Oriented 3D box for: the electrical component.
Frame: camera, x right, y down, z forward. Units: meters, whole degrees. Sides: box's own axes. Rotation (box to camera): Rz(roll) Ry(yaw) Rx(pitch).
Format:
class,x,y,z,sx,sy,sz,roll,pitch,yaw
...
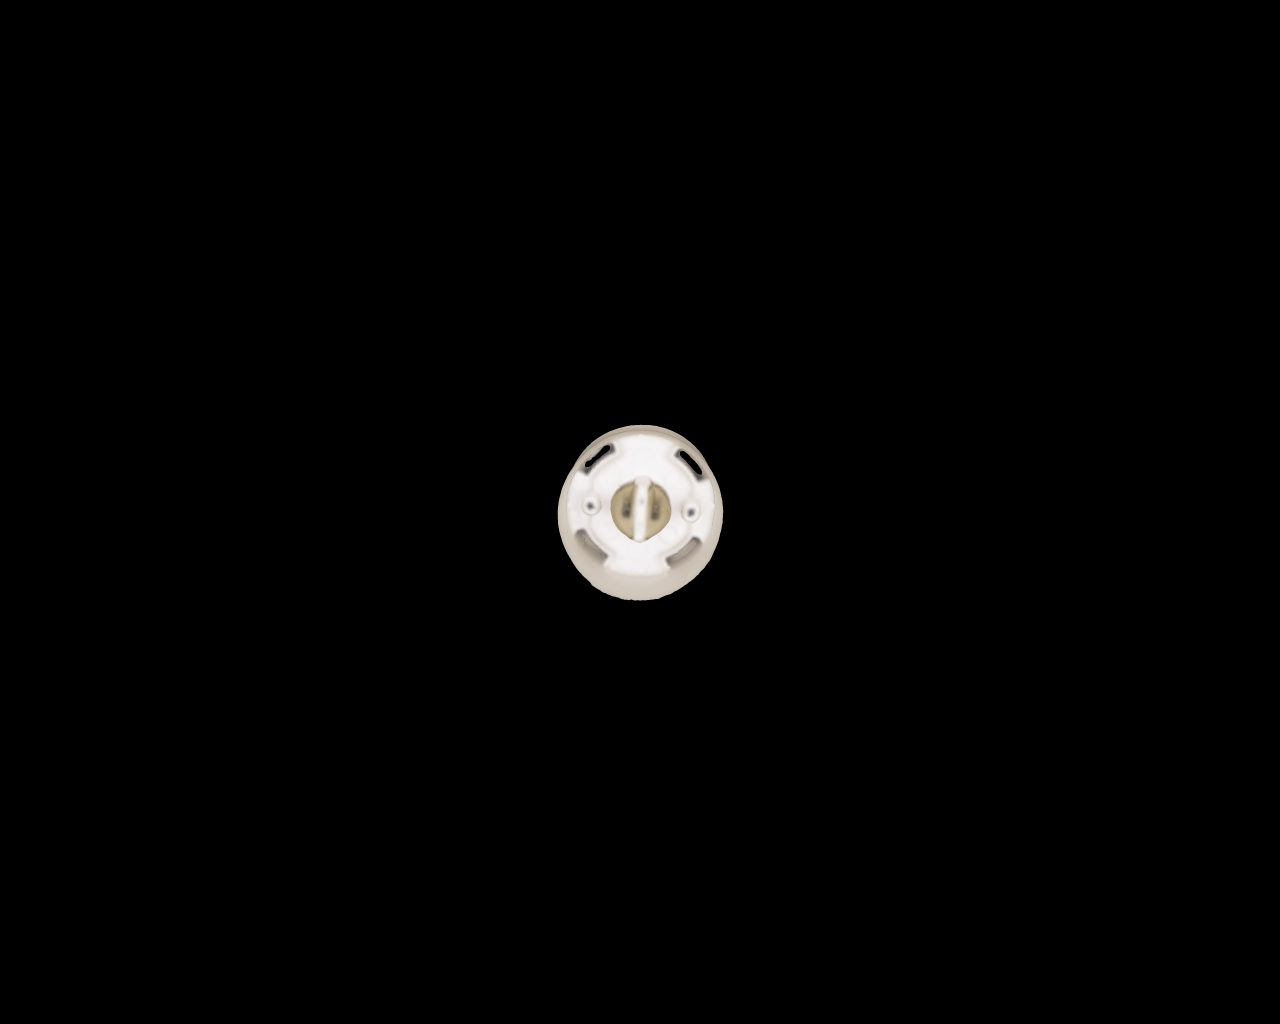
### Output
class,x,y,z,sx,sy,sz,roll,pitch,yaw
electrical component,0.001,-0.003,0.650,0.099,0.099,0.064,0,20,0
